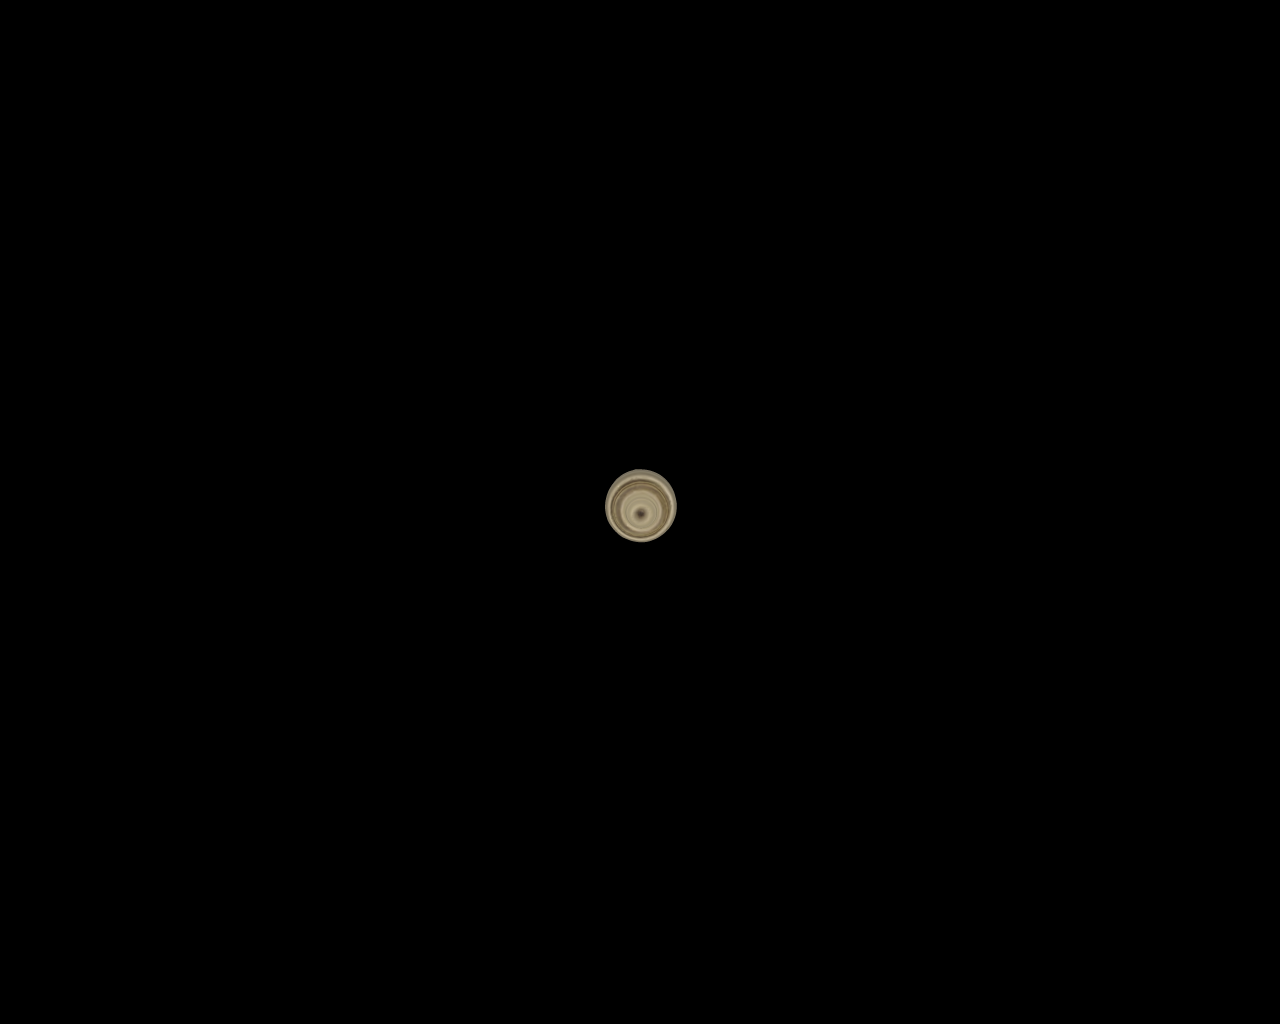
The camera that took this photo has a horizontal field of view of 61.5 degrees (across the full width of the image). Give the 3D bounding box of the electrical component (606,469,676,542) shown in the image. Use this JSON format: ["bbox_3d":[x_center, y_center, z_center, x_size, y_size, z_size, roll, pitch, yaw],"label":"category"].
[{"bbox_3d":[0.001,-0.003,0.650,0.043,0.043,0.062,0,8,0],"label":"electrical component"}]
